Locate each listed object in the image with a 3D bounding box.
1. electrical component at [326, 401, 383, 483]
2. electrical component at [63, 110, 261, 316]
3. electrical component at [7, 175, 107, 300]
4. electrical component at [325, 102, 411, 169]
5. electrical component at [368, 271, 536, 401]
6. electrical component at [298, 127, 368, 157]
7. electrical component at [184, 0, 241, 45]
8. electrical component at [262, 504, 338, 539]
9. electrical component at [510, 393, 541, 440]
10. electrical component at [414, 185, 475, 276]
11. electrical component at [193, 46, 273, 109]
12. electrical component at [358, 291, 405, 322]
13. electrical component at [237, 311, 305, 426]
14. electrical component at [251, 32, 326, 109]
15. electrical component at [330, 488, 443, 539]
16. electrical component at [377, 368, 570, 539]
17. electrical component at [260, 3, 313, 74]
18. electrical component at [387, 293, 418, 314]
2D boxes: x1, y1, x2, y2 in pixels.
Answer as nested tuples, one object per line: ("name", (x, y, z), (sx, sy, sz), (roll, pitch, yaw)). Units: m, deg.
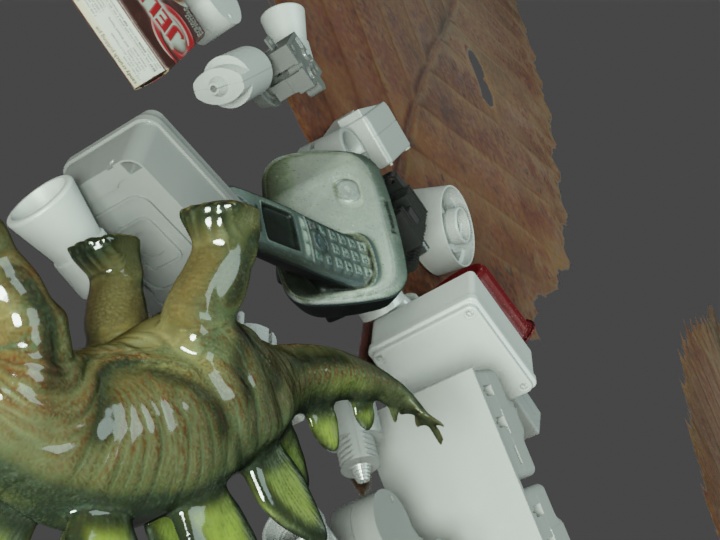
("electrical component", (-0.006, 0.117, 0.792), (0.043, 0.043, 0.081), (31, 39, -52))
("electrical component", (-0.124, -0.033, 0.663), (0.113, 0.078, 0.057), (49, 29, -30))
("electrical component", (-0.162, -0.016, 0.612), (0.065, 0.044, 0.044), (56, 23, -28))
("electrical component", (0.003, -0.126, 1.056), (0.061, 0.062, 0.096), (59, 23, -9))
("electrical component", (0.081, 0.074, 0.941), (0.108, 0.109, 0.056), (52, 22, -23))
("electrical component", (-0.023, -0.099, 0.989), (0.055, 0.047, 0.055), (47, 28, -33))
("electrical component", (-0.141, -0.250, 0.870), (0.138, 0.074, 0.052), (42, 31, -41))
("electrical component", (-0.033, 0.174, 0.679), (0.046, 0.040, 0.040), (57, 23, -29))
("electrical component", (0.138, 0.141, 1.066), (0.083, 0.047, 0.075), (55, 24, -17))
("electrical component", (0.082, -0.044, 1.162), (0.099, 0.064, 0.099), (36, 49, -54))
("electrical component", (-0.105, -0.156, 0.882), (0.043, 0.043, 0.081), (59, 23, -10))
("electrical component", (0.000, 0.000, 0.934), (0.081, 0.043, 0.043), (58, 23, -9))
("electrical component", (-0.074, 0.061, 0.705), (0.066, 0.047, 0.076), (44, 29, -37))
("electrical component", (-0.072, -0.174, 0.957), (0.066, 0.055, 0.048), (54, 24, -20))
("electrical component", (0.046, 0.213, 0.758), (0.138, 0.074, 0.052), (57, 23, -13))
("electrical component", (0.088, 0.182, 0.841), (0.060, 0.105, 0.186), (8, 58, -63))
("electrical component", (-0.067, -0.218, 1.036), (0.044, 0.044, 0.065), (13, 58, -61))
("electrical component", (0.045, 0.041, 0.985), (0.062, 0.043, 0.043), (48, 27, -30))
